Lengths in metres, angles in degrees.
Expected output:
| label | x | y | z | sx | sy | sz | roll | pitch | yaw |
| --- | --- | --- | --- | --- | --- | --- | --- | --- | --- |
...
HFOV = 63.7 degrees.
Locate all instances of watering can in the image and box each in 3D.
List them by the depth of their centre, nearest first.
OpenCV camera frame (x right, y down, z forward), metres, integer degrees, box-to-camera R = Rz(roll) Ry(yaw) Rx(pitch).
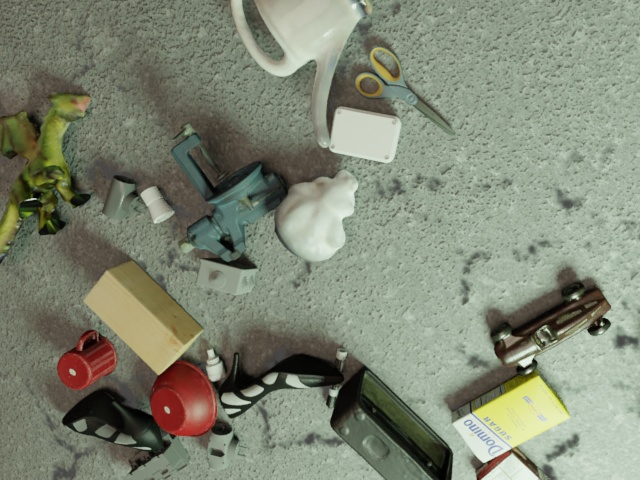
| label | x | y | z | sx | sy | sz | roll | pitch | yaw |
| --- | --- | --- | --- | --- | --- | --- | --- | --- | --- |
| watering can | -0.009 | -0.345 | 0.849 | 0.222 | 0.104 | 0.349 | -33 | 84 | 16 |

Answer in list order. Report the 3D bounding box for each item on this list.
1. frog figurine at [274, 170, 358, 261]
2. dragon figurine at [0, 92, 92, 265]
| label | x | y | z | sx | sy | sz | roll | pitch | yaw |
| --- | --- | --- | --- | --- | --- | --- | --- | --- | --- |
| frog figurine | 0.003 | -0.045 | 0.891 | 0.157 | 0.123 | 0.139 | -39 | 70 | 28 |
| dragon figurine | -0.601 | -0.141 | 1.046 | 0.407 | 0.122 | 0.246 | -38 | 72 | 14 |
